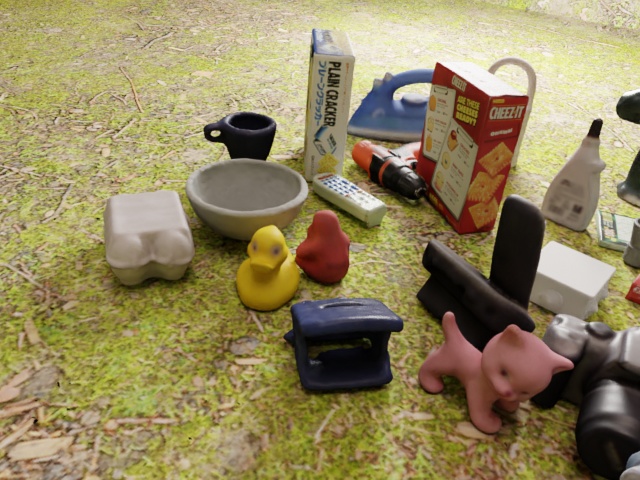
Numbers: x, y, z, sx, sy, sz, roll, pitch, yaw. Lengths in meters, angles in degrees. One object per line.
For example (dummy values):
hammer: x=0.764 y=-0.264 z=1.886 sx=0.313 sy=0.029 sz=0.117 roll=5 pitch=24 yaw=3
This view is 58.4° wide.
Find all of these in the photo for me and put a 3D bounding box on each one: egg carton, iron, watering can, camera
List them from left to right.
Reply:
egg carton: x=-0.217 y=-0.007 z=0.726 sx=0.107 sy=0.069 sz=0.150 roll=-8 pitch=35 yaw=-20
iron: x=0.180 y=-0.277 z=1.138 sx=0.258 sy=0.141 sz=0.118 roll=-2 pitch=34 yaw=-11
watering can: x=0.335 y=-0.233 z=1.045 sx=0.101 sy=0.194 sz=0.173 roll=4 pitch=33 yaw=-2
camera: x=0.272 y=0.144 z=0.541 sx=0.142 sy=0.101 sz=0.137 roll=22 pitch=36 yaw=23

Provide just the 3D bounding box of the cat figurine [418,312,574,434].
cat figurine: x=0.167 y=0.116 z=0.551 sx=0.127 sy=0.118 sz=0.067 roll=31 pitch=41 yaw=33

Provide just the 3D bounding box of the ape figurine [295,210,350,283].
ape figurine: x=0.007 y=0.003 z=0.725 sx=0.078 sy=0.092 sz=0.076 roll=-8 pitch=35 yaw=-19

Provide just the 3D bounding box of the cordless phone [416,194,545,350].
cordless phone: x=0.187 y=0.017 z=0.645 sx=0.094 sy=0.185 sz=0.147 roll=-15 pitch=38 yaw=-29

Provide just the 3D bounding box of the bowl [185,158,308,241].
bowl: x=-0.102 y=-0.047 z=0.801 sx=0.167 sy=0.075 sz=0.167 roll=4 pitch=33 yaw=-2

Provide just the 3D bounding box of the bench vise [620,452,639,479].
bench vise: x=0.330 y=0.150 z=0.431 sx=0.208 sy=0.220 sz=0.121 roll=-22 pitch=42 yaw=-36

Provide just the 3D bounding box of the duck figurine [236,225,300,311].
duck figurine: x=-0.061 y=0.022 z=0.690 sx=0.077 sy=0.086 sz=0.104 roll=10 pitch=33 yaw=6

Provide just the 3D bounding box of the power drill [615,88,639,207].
power drill: x=0.586 y=-0.151 z=0.944 sx=0.076 sy=0.208 sz=0.228 roll=-16 pitch=39 yaw=-30

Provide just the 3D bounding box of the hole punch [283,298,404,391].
hole punch: x=0.021 y=0.090 z=0.593 sx=0.109 sy=0.091 sz=0.101 roll=-2 pitch=34 yaw=-12

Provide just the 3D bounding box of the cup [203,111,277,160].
cup: x=-0.130 y=-0.151 z=0.937 sx=0.118 sy=0.095 sz=0.091 roll=-6 pitch=35 yaw=-17

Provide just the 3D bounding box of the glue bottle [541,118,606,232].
glue bottle: x=0.397 y=-0.102 z=0.872 sx=0.037 sy=0.173 sz=0.077 roll=-25 pitch=43 yaw=-38
